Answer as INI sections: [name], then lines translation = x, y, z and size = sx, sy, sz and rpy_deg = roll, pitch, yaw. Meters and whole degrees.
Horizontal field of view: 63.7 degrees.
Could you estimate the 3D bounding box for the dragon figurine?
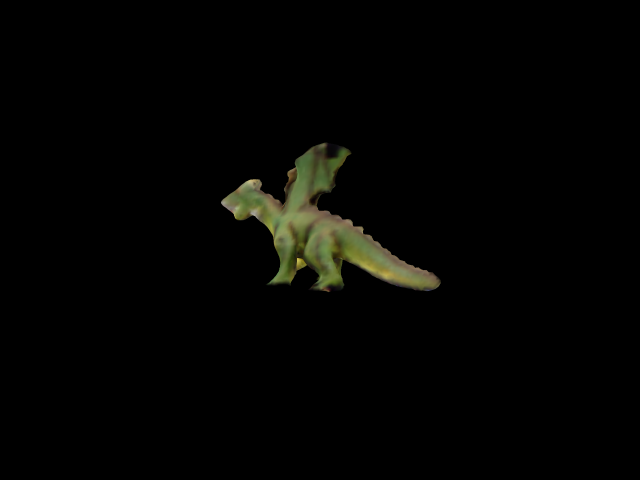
[dragon figurine]
translation = 0.003, -0.043, 0.850
size = 0.409, 0.243, 0.122
rpy_deg = -1, -3, 31
